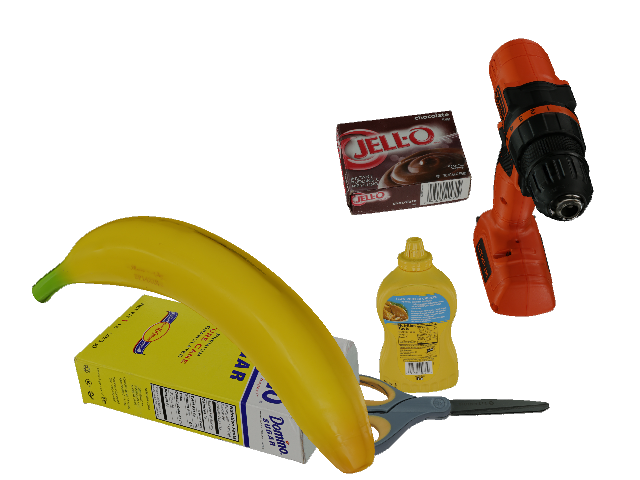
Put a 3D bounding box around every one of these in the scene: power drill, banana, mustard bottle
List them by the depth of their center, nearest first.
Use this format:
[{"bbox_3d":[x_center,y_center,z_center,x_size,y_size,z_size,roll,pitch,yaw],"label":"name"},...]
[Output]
[{"bbox_3d":[-0.049,0.036,0.509,0.198,0.070,0.037,26,15,24],"label":"banana"},{"bbox_3d":[0.158,-0.032,0.805,0.057,0.188,0.184,-1,43,-1],"label":"power drill"},{"bbox_3d":[0.116,0.087,1.283,0.096,0.192,0.058,-2,22,6],"label":"mustard bottle"}]

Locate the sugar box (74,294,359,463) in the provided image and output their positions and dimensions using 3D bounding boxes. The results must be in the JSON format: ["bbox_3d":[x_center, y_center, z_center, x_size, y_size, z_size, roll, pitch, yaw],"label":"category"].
[{"bbox_3d":[-0.071,0.091,0.739,0.176,0.048,0.093,8,31,24],"label":"sugar box"}]

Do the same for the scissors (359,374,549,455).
[{"bbox_3d":[0.090,0.154,0.899,0.202,0.016,0.096,9,39,8],"label":"scissors"}]

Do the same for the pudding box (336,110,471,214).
[{"bbox_3d":[0.075,-0.073,0.989,0.113,0.090,0.039,-6,-40,-4],"label":"pudding box"}]
